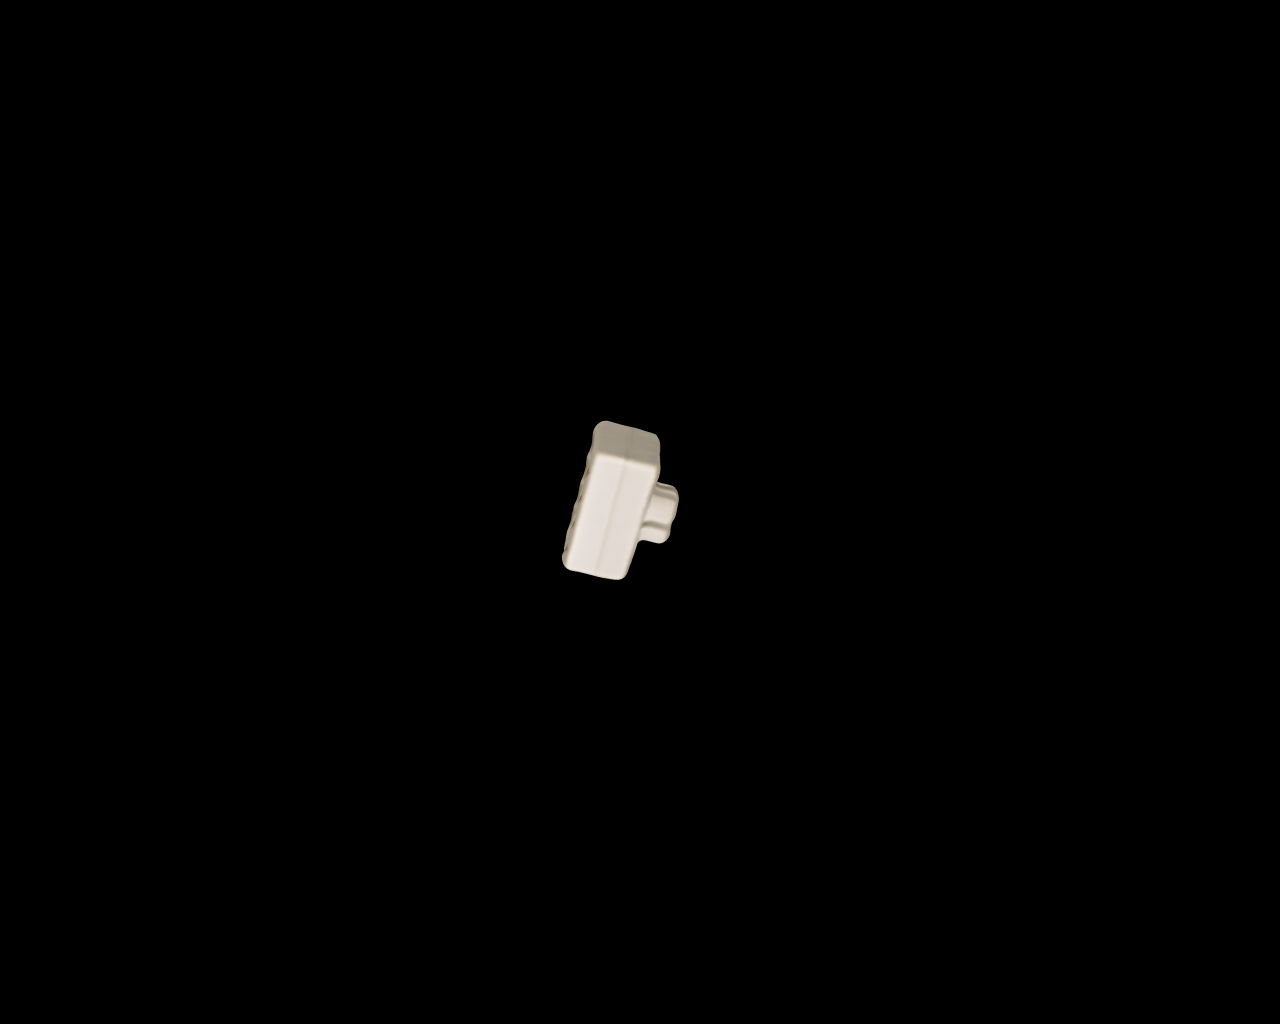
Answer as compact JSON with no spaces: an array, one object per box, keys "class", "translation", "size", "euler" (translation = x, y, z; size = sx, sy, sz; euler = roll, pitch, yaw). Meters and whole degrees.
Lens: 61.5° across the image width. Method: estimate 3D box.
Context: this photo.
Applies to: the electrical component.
[{"class":"electrical component","translation":[0.001,-0.003,0.650],"size":[0.076,0.083,0.047],"euler":[13,28,-7]}]
